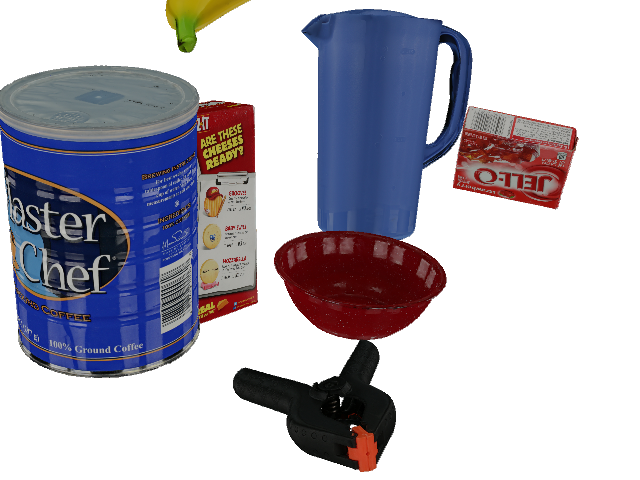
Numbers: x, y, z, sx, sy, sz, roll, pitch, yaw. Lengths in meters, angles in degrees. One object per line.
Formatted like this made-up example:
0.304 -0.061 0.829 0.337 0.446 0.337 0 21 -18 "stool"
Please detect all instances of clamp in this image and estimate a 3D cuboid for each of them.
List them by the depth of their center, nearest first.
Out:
-0.002 0.122 0.795 0.120 0.039 0.171 -15 16 -3 "clamp"

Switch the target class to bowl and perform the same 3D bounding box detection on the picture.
0.035 0.048 1.001 0.162 0.055 0.162 5 24 -2 "bowl"

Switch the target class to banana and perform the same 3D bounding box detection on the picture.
-0.024 -0.167 0.667 0.197 0.070 0.037 -31 -27 -26 "banana"

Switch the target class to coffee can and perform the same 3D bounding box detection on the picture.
-0.116 -0.012 0.576 0.103 0.140 0.103 2 26 -1 "coffee can"

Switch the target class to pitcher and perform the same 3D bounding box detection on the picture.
0.067 -0.125 1.155 0.149 0.243 0.144 9 13 29 "pitcher"

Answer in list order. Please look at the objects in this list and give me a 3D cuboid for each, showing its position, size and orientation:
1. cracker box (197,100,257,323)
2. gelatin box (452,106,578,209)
-0.142 -0.023 1.064 0.072 0.214 0.163 12 20 39 "cracker box"
0.156 -0.065 0.859 0.089 0.030 0.073 13 -35 9 "gelatin box"
